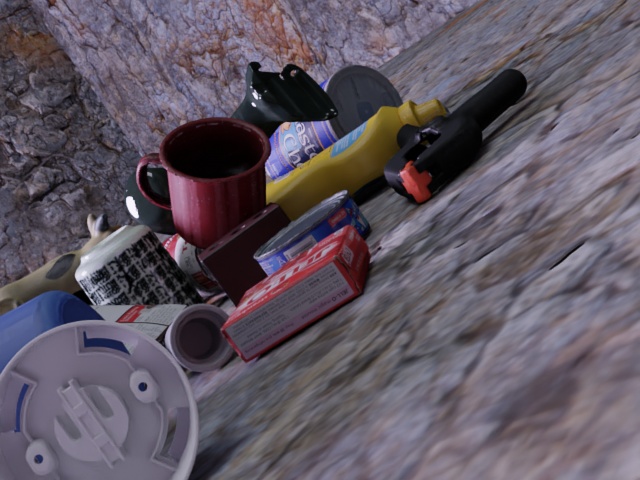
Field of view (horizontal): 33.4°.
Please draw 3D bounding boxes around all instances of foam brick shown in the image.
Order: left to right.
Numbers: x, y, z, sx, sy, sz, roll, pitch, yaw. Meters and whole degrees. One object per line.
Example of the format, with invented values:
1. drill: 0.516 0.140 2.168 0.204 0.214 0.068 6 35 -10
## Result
1. foam brick: -0.052 0.012 0.859 0.078 0.051 0.053 -36 8 -5

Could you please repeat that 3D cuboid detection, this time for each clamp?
1. clamp: 0.087 -0.073 0.825 0.120 0.039 0.171 -31 9 40

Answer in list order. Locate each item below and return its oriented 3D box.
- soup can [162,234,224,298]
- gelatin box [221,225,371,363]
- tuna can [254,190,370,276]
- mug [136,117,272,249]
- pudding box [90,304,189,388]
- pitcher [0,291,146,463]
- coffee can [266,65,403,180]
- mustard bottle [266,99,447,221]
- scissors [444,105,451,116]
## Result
1. soup can: -0.104 0.018 0.988 0.068 0.068 0.102 -40 10 -30
2. gelatin box: -0.013 0.032 0.663 0.089 0.030 0.073 -33 8 16
3. tuna can: -0.005 0.001 0.794 0.086 0.034 0.086 -35 8 5
4. mug: -0.098 -0.046 0.907 0.117 0.081 0.093 4 41 5
5. pudding box: -0.157 0.081 0.781 0.114 0.039 0.090 -3 21 20
6. pitcher: -0.228 0.125 0.630 0.243 0.149 0.145 -31 8 6
7. coffee can: 0.011 -0.115 1.151 0.102 0.103 0.141 -41 10 -35
8. mustard bottle: 0.030 -0.068 0.961 0.192 0.058 0.096 -33 6 21
9. scissors: 0.053 -0.070 1.027 0.201 0.016 0.096 -38 9 -13
